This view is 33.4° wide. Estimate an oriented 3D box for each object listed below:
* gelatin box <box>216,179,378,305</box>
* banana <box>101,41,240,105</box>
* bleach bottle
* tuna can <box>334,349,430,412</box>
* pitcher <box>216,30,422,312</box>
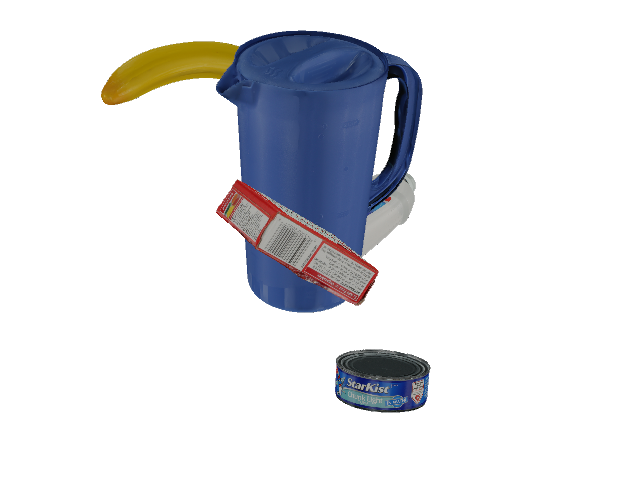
[{"bbox_3d":[-0.015,0.002,0.687,0.089,0.030,0.073,31,4,-31],"label":"gelatin box"},{"bbox_3d":[-0.133,-0.171,1.078,0.197,0.070,0.037,-8,-39,-29],"label":"banana"},{"bbox_3d":[0.028,-0.023,1.279,0.103,0.068,0.250,22,38,30],"label":"bleach bottle"},{"bbox_3d":[0.056,0.127,0.970,0.086,0.034,0.086,3,10,-1],"label":"tuna can"},{"bbox_3d":[-0.002,-0.060,0.975,0.149,0.243,0.144,14,35,18],"label":"pitcher"}]
